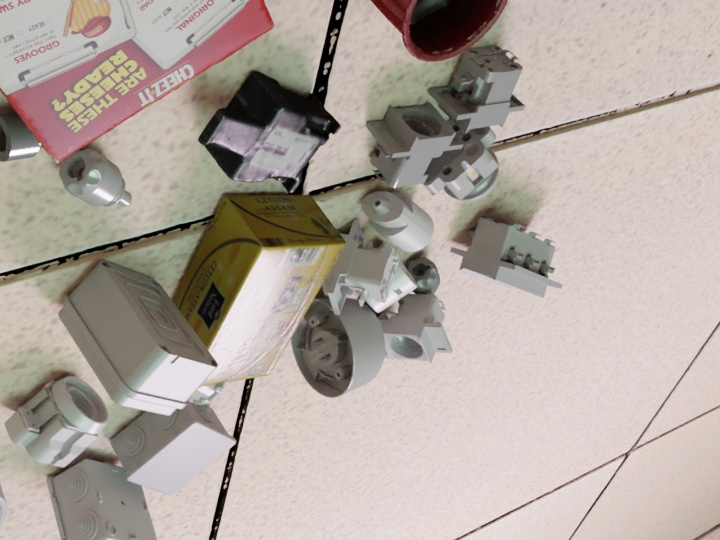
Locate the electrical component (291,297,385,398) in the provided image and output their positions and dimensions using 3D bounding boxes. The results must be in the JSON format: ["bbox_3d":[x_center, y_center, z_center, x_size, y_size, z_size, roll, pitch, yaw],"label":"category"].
[{"bbox_3d":[-0.025,0.074,1.052,0.064,0.099,0.099,-9,140,-50],"label":"electrical component"}]

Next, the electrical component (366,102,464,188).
[{"bbox_3d":[0.043,-0.107,0.934,0.081,0.042,0.063,-11,142,-37],"label":"electrical component"}]

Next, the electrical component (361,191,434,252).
[{"bbox_3d":[0.033,-0.049,0.999,0.043,0.043,0.081,-43,150,9],"label":"electrical component"}]

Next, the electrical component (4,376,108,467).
[{"bbox_3d":[-0.254,0.128,0.920,0.057,0.058,0.078,-40,150,9],"label":"electrical component"}]

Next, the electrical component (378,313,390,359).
[{"bbox_3d":[0.034,0.076,1.171,0.048,0.048,0.062,-39,157,1],"label":"electrical component"}]

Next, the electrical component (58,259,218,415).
[{"bbox_3d":[-0.176,0.054,0.848,0.057,0.113,0.078,-47,149,10],"label":"electrical component"}]

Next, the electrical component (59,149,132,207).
[{"bbox_3d":[-0.183,-0.061,0.762,0.035,0.035,0.061,-41,152,5],"label":"electrical component"}]

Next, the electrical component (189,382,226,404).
[{"bbox_3d":[-0.157,0.094,0.992,0.048,0.048,0.062,-41,143,5],"label":"electrical component"}]

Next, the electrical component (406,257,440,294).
[{"bbox_3d":[0.068,0.012,1.129,0.035,0.035,0.061,-36,152,-3],"label":"electrical component"}]

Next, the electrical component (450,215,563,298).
[{"bbox_3d":[0.163,-0.014,1.159,0.121,0.079,0.063,18,90,-55],"label":"electrical component"}]

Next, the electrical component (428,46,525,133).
[{"bbox_3d":[0.106,-0.158,0.931,0.081,0.042,0.063,-14,140,-36],"label":"electrical component"}]

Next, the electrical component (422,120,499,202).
[{"bbox_3d":[0.094,-0.097,0.986,0.078,0.058,0.057,-42,147,6],"label":"electrical component"}]

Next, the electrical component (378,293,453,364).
[{"bbox_3d":[0.056,0.058,1.107,0.063,0.081,0.042,-66,146,-35],"label":"electrical component"}]

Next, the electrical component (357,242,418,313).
[{"bbox_3d":[0.021,0.009,1.056,0.047,0.055,0.055,-38,150,6],"label":"electrical component"}]

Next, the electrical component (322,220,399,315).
[{"bbox_3d":[0.000,0.000,0.998,0.042,0.064,0.081,77,28,-59],"label":"electrical component"}]

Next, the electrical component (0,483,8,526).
[{"bbox_3d":[-0.355,0.209,0.917,0.108,0.060,0.108,-27,148,-18],"label":"electrical component"}]

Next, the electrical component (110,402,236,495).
[{"bbox_3d":[-0.185,0.169,1.058,0.100,0.048,0.099,-40,150,3],"label":"electrical component"}]

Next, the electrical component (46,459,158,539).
[{"bbox_3d":[-0.245,0.233,1.033,0.048,0.099,0.100,-31,152,14],"label":"electrical component"}]
